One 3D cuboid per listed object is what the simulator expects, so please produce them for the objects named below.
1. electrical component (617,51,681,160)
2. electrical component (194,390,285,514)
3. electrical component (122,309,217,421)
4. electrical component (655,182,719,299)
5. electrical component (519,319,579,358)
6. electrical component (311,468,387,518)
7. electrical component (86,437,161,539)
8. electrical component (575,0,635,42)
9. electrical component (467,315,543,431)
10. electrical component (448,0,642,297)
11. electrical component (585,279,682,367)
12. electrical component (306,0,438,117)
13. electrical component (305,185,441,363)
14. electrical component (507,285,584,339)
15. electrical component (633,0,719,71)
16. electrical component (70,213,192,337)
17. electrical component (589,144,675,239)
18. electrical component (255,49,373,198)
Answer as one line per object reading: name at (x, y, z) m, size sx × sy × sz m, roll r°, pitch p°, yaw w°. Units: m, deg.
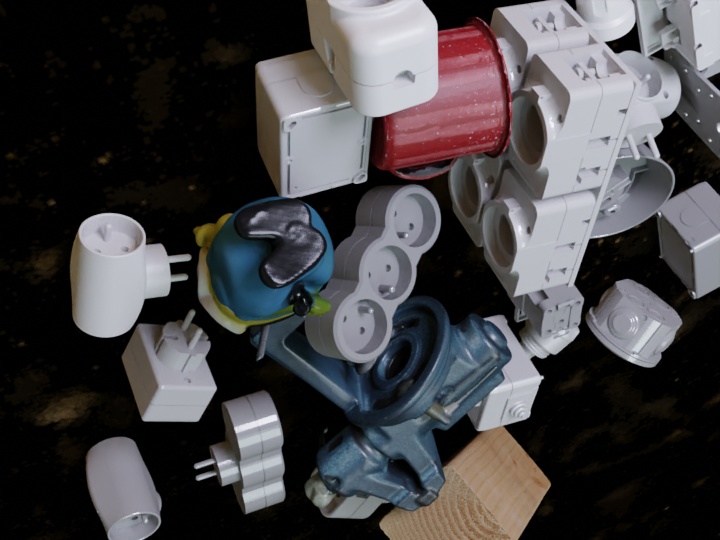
electrical component at (0.200, -0.117, 0.795) m, size 0.077 × 0.079 × 0.044 m, roll -6°, pitch 159°, yaw -26°
electrical component at (-0.109, 0.166, 0.938) m, size 0.074 × 0.052 × 0.138 m, roll -16°, pitch 140°, yaw -16°
electrical component at (-0.135, 0.063, 0.798) m, size 0.047 × 0.065 × 0.076 m, roll 6°, pitch 129°, yaw -36°
electrical component at (0.313, -0.025, 0.980) m, size 0.061 × 0.061 × 0.096 m, roll -28°, pitch 142°, yaw -1°
electrical component at (0.169, 0.062, 1.002) m, size 0.062 × 0.043 × 0.043 m, roll -44°, pitch 139°, yaw 20°
electrical component at (0.005, 0.195, 1.040) m, size 0.059 × 0.053 × 0.095 m, roll 13°, pitch 125°, yaw -40°
electrical component at (-0.190, 0.190, 0.896) m, size 0.043 × 0.077 × 0.079 m, roll -27°, pitch 142°, yaw -3°
electrical component at (0.164, -0.185, 0.730) m, size 0.040 × 0.040 × 0.046 m, roll -27°, pitch 136°, yaw -3°
electrical component at (0.117, 0.098, 0.966) m, size 0.061 × 0.096 × 0.061 m, roll -12°, pitch 139°, yaw -20°
electrical component at (0.121, -0.082, 0.762) m, size 0.060 × 0.105 × 0.186 m, roll -13°, pitch 139°, yaw -19°
electrical component at (0.259, 0.050, 1.016) m, size 0.080 × 0.080 × 0.051 m, roll 10°, pitch 122°, yaw -39°
electrical component at (0.006, -0.144, 0.631) m, size 0.054 × 0.095 × 0.059 m, roll -20°, pitch 141°, yaw -12°
electrical component at (0.000, 0.000, 0.794) m, size 0.052 × 0.074 × 0.138 m, roll 35°, pitch 73°, yaw -32°
electrical component at (0.163, 0.022, 0.937) m, size 0.042 × 0.063 × 0.081 m, roll -20°, pitch 141°, yaw -13°
electrical component at (0.228, -0.200, 0.732) m, size 0.079 × 0.063 × 0.121 m, roll -30°, pitch 142°, yaw 1°
electrical component at (-0.155, 0.002, 0.737) m, size 0.079 × 0.043 × 0.077 m, roll -7°, pitch 137°, yaw -26°
electrical component at (0.189, -0.069, 0.853) m, size 0.099 × 0.064 × 0.099 m, roll -17°, pitch 140°, yaw -15°
electrical component at (-0.032, -0.093, 0.698) m, size 0.062 × 0.061 × 0.096 m, roll -17°, pitch 148°, yaw -15°
